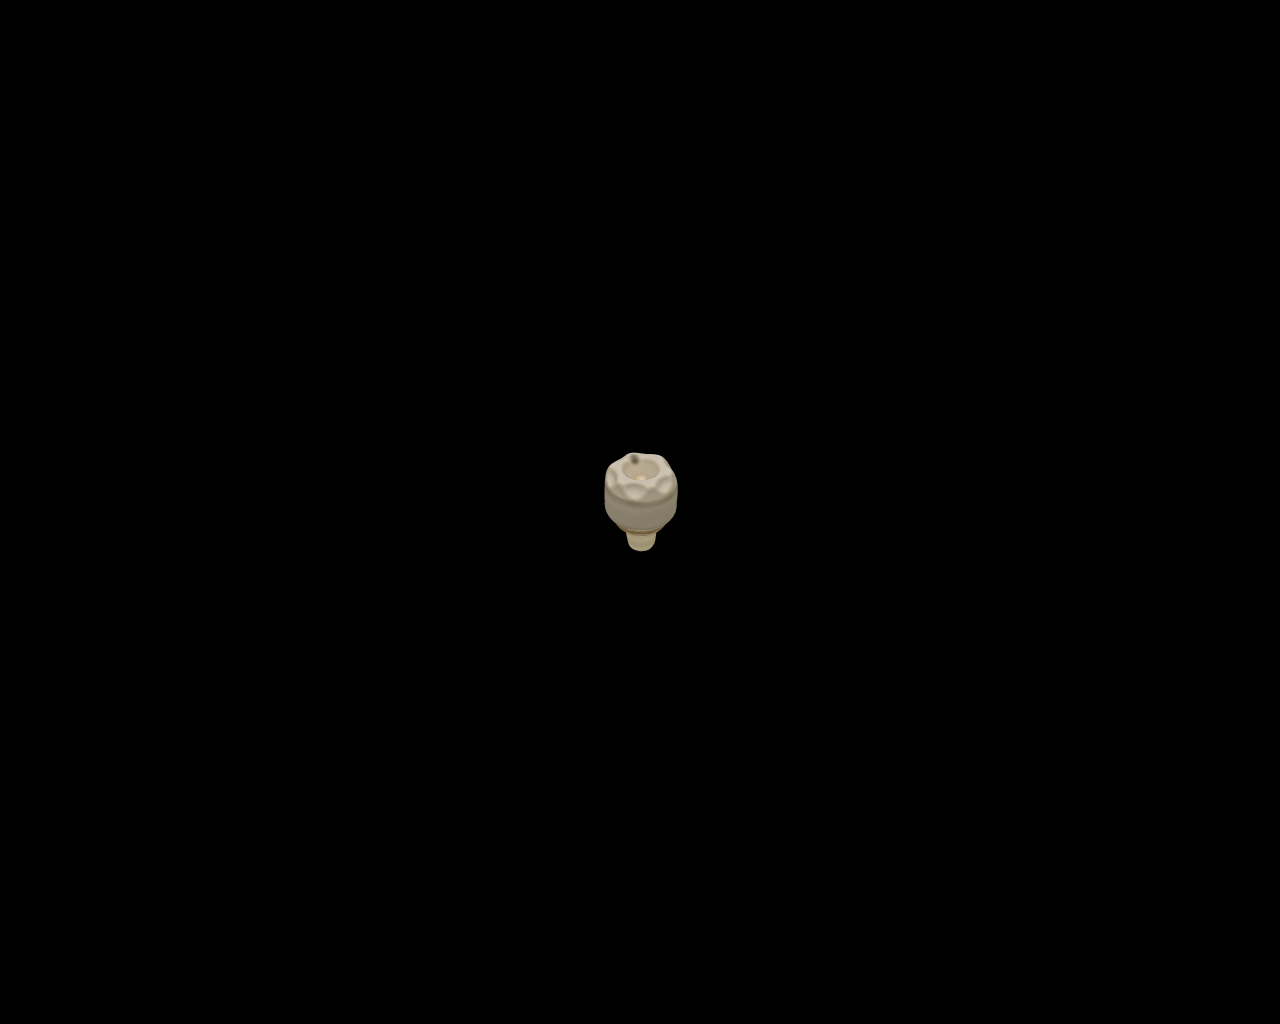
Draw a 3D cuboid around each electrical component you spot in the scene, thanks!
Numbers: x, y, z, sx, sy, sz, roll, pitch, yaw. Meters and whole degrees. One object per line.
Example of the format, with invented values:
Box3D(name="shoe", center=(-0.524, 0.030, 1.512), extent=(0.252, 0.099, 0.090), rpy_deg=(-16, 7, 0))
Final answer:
Box3D(name="electrical component", center=(0.001, -0.003, 0.650), extent=(0.043, 0.062, 0.043), rpy_deg=(0, 38, 0))
